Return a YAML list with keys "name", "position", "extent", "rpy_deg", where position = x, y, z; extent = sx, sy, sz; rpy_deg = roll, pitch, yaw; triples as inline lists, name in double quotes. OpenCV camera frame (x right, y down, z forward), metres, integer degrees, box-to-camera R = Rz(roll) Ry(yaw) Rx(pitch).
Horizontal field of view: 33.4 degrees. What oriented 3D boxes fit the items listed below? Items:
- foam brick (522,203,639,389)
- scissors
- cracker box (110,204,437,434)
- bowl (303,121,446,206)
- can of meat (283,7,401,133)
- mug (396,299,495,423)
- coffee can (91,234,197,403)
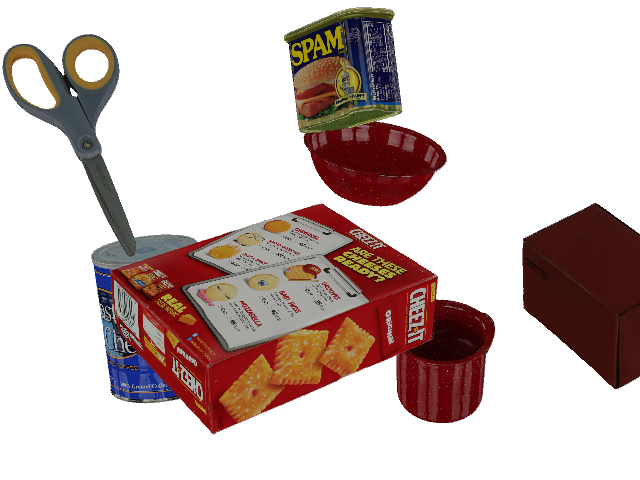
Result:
- name: "foam brick"
  position: [0.149, 0.027, 0.557]
  extent: [0.051, 0.053, 0.078]
  rpy_deg: [-24, 41, -17]
- name: "scissors"
  position: [-0.164, -0.085, 0.810]
  extent: [0.096, 0.202, 0.016]
  rpy_deg: [-35, -18, -21]
- name: "cracker box"
  position: [-0.038, 0.055, 0.868]
  extent: [0.213, 0.072, 0.164]
  rpy_deg: [-18, 34, -30]
- name: "bowl"
  position: [0.058, -0.083, 1.203]
  extent: [0.162, 0.055, 0.162]
  rpy_deg: [7, 27, -4]
- name: "can of meat"
  position: [0.019, -0.139, 0.892]
  extent: [0.057, 0.084, 0.102]
  rpy_deg: [-6, -2, -39]
- name: "mug"
  position: [0.121, 0.110, 1.002]
  extent: [0.117, 0.081, 0.093]
  rpy_deg: [-30, 43, -34]
- name: "coffee can"
  position: [-0.164, 0.074, 1.045]
  extent: [0.103, 0.140, 0.103]
  rpy_deg: [-5, 14, 1]
